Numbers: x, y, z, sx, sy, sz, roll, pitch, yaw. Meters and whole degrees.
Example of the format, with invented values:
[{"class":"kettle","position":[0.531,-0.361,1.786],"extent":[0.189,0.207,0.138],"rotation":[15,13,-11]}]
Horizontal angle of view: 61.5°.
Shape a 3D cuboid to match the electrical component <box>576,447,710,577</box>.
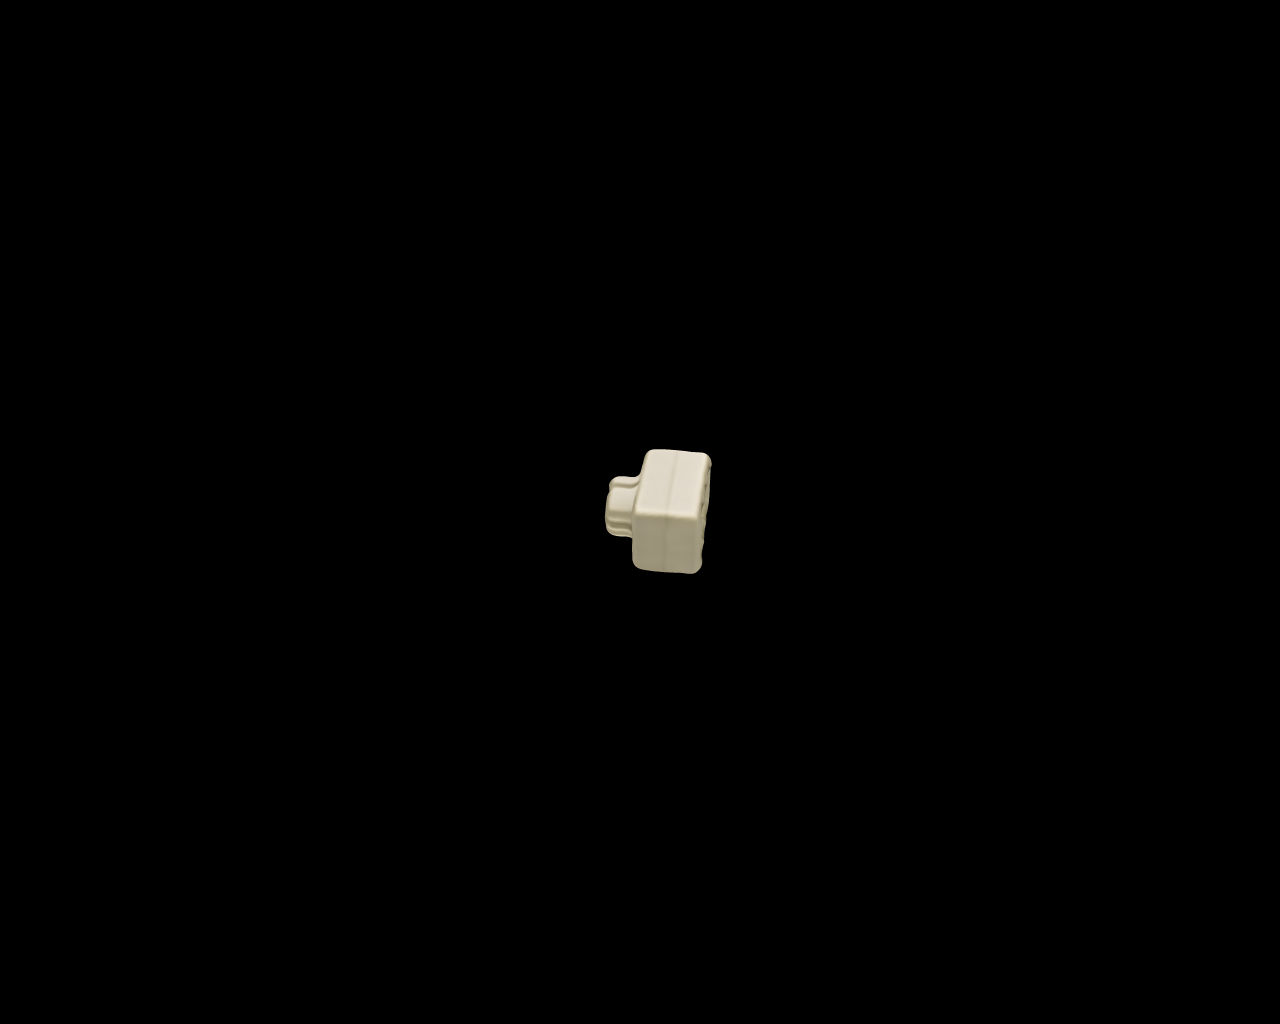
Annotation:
[{"class":"electrical component","position":[0.001,-0.003,0.650],"extent":[0.077,0.047,0.066],"rotation":[5,40,6]}]
